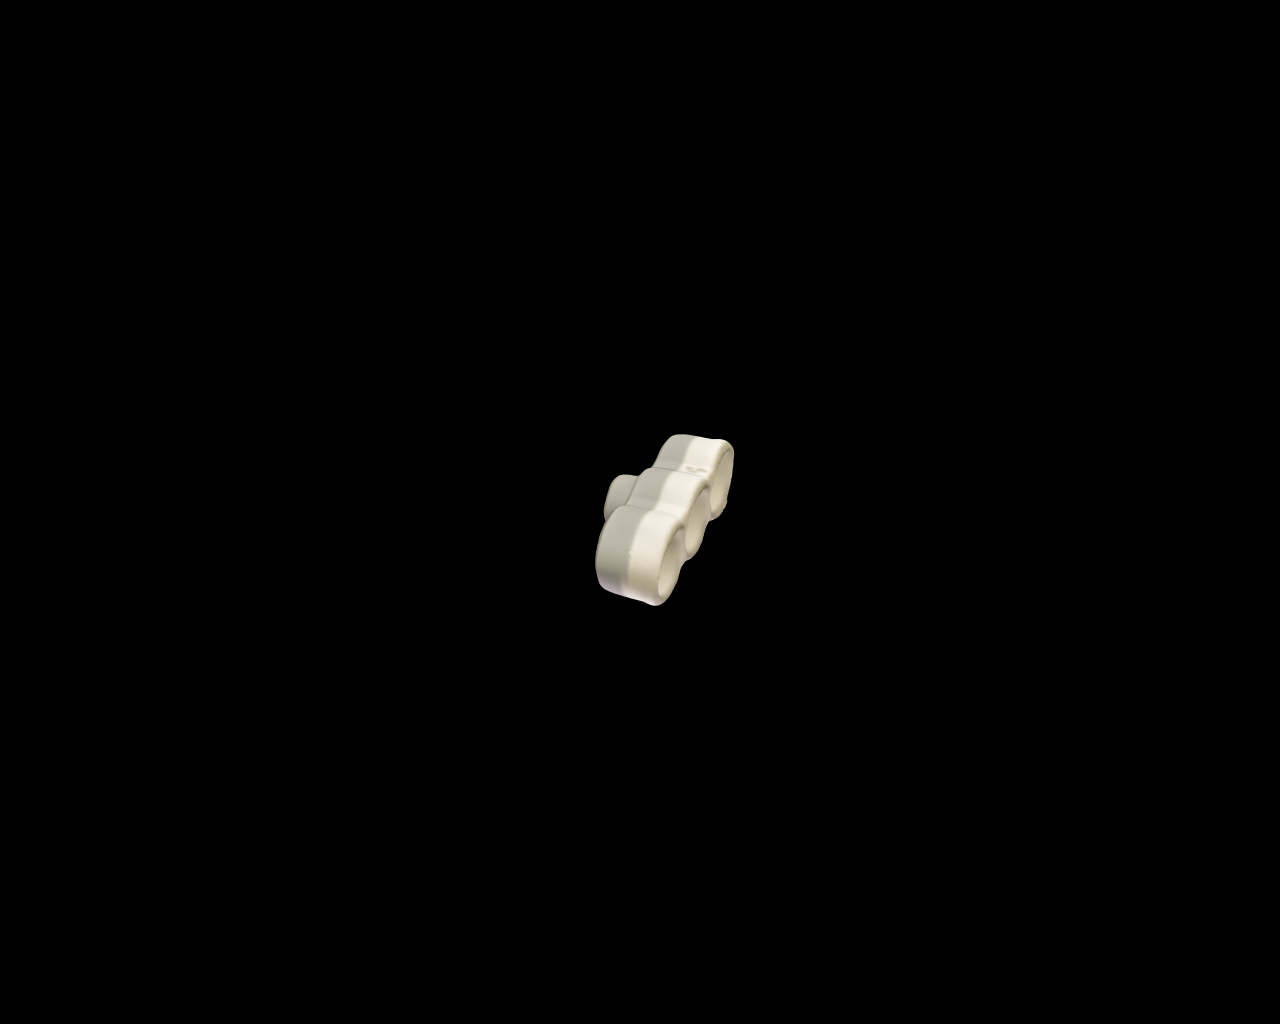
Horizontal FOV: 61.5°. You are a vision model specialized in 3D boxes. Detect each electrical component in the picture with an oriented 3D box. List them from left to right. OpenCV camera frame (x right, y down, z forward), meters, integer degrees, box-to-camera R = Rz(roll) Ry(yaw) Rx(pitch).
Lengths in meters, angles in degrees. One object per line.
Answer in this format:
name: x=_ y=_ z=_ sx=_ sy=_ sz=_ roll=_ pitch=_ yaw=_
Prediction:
electrical component: x=0.001 y=-0.003 z=0.650 sx=0.074 sy=0.052 sz=0.138 roll=13 pitch=38 yaw=18
